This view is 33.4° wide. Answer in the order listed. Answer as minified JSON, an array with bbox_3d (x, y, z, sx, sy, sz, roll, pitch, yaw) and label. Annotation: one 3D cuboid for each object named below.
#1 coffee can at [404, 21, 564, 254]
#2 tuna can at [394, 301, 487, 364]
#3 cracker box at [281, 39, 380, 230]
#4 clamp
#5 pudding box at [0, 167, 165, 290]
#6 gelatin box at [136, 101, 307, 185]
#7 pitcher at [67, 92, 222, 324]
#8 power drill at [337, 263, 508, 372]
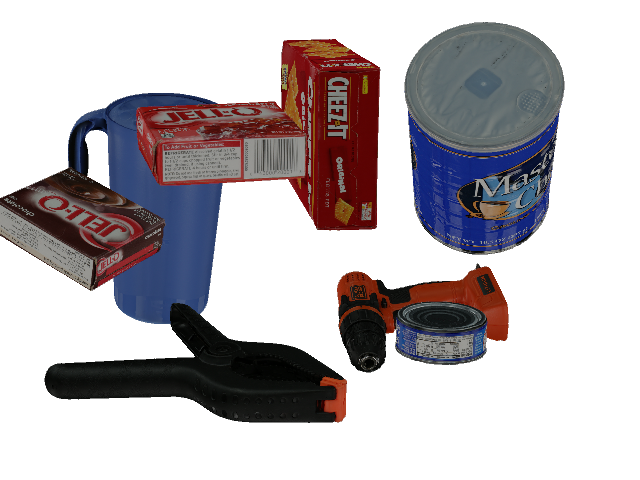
[{"bbox_3d":[0.113,-0.068,0.750,0.103,0.103,0.140,0,-30,8],"label":"coffee can"},{"bbox_3d":[0.113,0.085,0.996,0.086,0.034,0.086,0,15,0],"label":"tuna can"},{"bbox_3d":[0.006,-0.119,1.135,0.072,0.164,0.214,-3,19,-9],"label":"cracker box"},{"bbox_3d":[-0.073,0.092,0.792,0.210,0.036,0.164,7,19,20],"label":"clamp"},{"bbox_3d":[-0.203,-0.012,0.901,0.114,0.039,0.089,26,32,21],"label":"pudding box"},{"bbox_3d":[-0.060,-0.059,0.628,0.089,0.030,0.073,-4,23,-16],"label":"gelatin box"},{"bbox_3d":[-0.183,-0.035,1.183,0.149,0.243,0.144,26,32,35],"label":"pitcher"},{"bbox_3d":[0.113,0.085,1.207,0.187,0.057,0.184,-4,27,-2],"label":"power drill"}]
